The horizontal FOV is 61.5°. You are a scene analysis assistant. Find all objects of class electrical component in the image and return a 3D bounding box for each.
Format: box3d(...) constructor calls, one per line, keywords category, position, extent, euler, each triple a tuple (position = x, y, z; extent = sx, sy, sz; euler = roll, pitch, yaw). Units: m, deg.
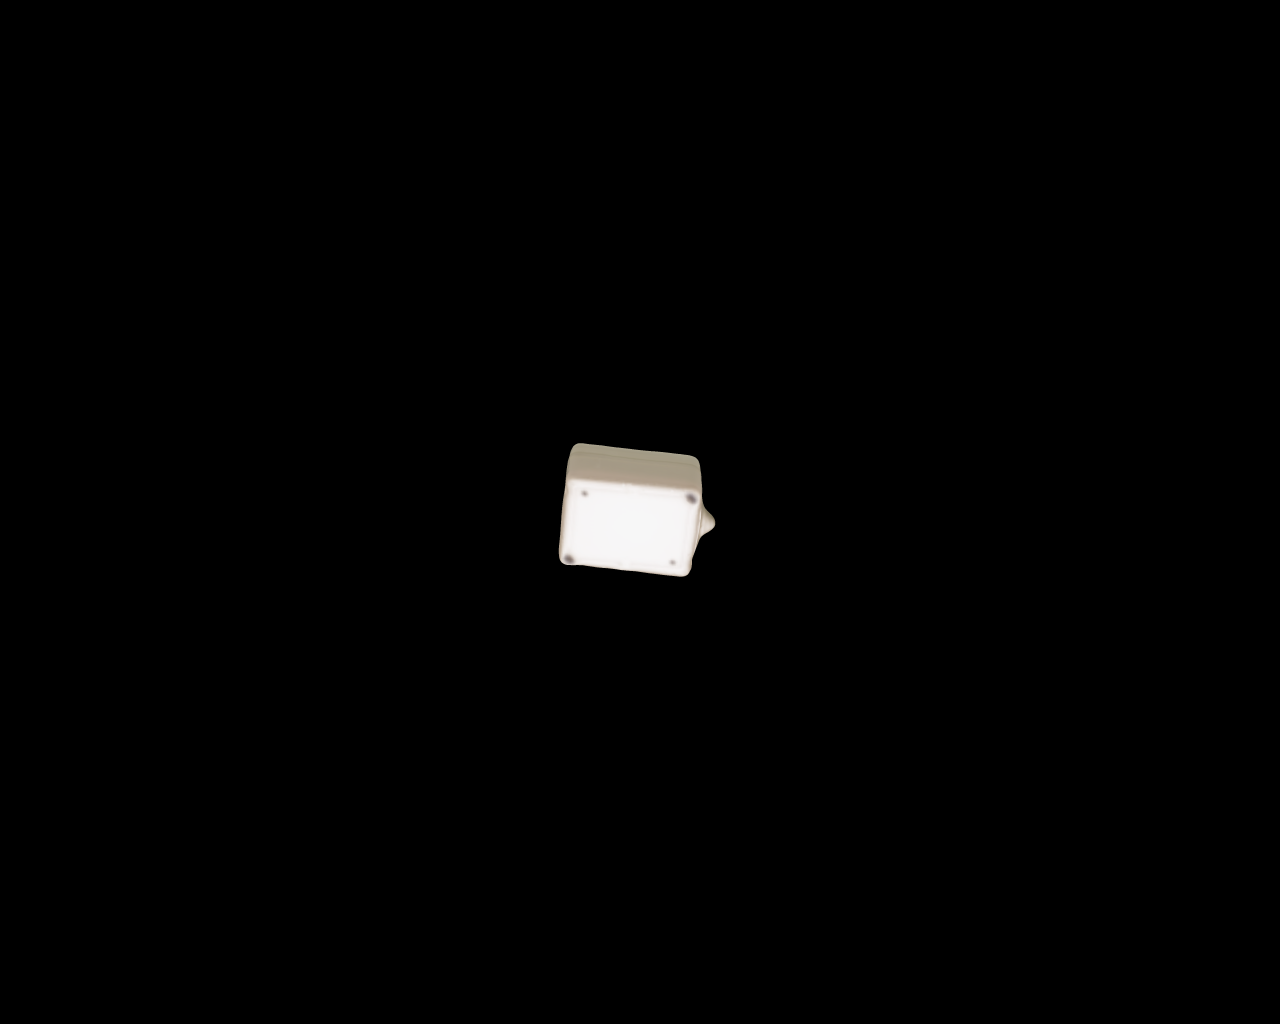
box3d(category="electrical component", position=(0.001, -0.003, 0.650), extent=(0.096, 0.061, 0.061), euler=(6, 27, -3))
